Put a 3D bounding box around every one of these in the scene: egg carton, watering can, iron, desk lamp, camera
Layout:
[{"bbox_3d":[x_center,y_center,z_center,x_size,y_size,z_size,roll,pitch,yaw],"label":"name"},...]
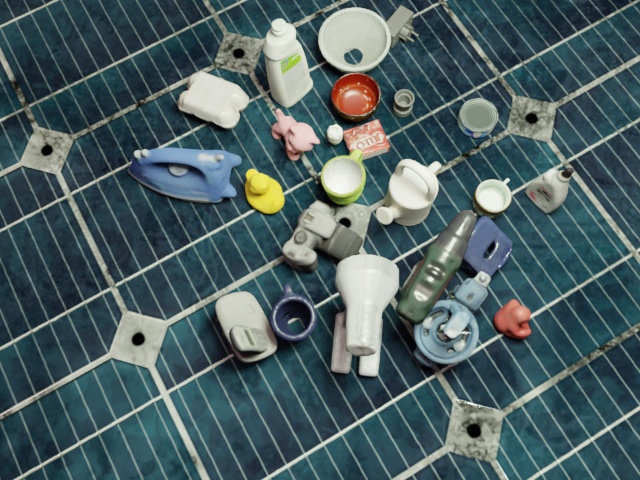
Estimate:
[{"bbox_3d":[-0.242,-0.318,1.307,0.150,0.069,0.107,22,75,7],"label":"egg carton"},{"bbox_3d":[0.186,-0.098,1.169,0.101,0.194,0.173,21,75,8],"label":"watering can"},{"bbox_3d":[-0.306,-0.160,1.225,0.258,0.141,0.119,5,74,3],"label":"iron"},{"bbox_3d":[0.082,0.149,1.090,0.118,0.213,0.203,5,74,3],"label":"desk lamp"},{"bbox_3d":[0.011,0.004,1.192,0.136,0.101,0.143,28,76,9],"label":"camera"}]

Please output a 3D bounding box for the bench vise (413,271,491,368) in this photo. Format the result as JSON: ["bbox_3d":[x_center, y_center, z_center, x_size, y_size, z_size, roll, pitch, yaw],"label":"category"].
[{"bbox_3d":[0.252,0.138,1.086,0.121,0.220,0.207,18,75,7],"label":"bench vise"}]

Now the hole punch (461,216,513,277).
[{"bbox_3d":[0.341,0.019,1.186,0.101,0.091,0.109,36,78,11],"label":"hole punch"}]

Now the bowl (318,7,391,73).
[{"bbox_3d":[0.080,-0.451,1.336,0.167,0.075,0.167,0,74,1],"label":"bowl"}]

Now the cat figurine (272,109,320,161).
[{"bbox_3d":[-0.056,-0.235,1.254,0.067,0.118,0.127,-36,76,-9],"label":"cat figurine"}]

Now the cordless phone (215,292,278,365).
[{"bbox_3d":[-0.152,0.163,1.105,0.094,0.185,0.147,-30,75,-7],"label":"cordless phone"}]

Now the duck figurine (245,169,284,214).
[{"bbox_3d":[-0.123,-0.110,1.235,0.077,0.086,0.104,-38,76,-9],"label":"duck figurine"}]

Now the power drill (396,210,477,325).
[{"bbox_3d":[0.219,0.064,1.114,0.075,0.208,0.230,30,77,10],"label":"power drill"}]

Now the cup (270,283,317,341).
[{"bbox_3d":[-0.054,0.150,1.154,0.091,0.095,0.117,-14,74,-3],"label":"cup"}]

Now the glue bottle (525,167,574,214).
[{"bbox_3d":[0.482,-0.113,1.178,0.037,0.173,0.078,-42,77,-10],"label":"glue bottle"}]

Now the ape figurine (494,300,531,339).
[{"bbox_3d":[0.392,0.156,1.145,0.076,0.092,0.078,2,74,2],"label":"ape figurine"}]
